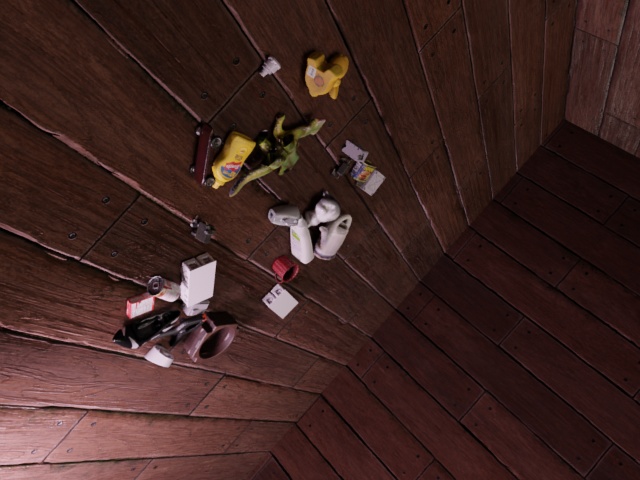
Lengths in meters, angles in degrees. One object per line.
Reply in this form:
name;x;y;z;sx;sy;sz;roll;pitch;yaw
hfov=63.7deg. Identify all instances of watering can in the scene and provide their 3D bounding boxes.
watering can;0.039;-0.011;2.280;0.351;0.105;0.221;-22;144;-62

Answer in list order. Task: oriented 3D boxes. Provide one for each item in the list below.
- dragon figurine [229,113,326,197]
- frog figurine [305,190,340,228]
dragon figurine;-0.136;-0.280;1.767;0.410;0.123;0.240;-48;159;1
frog figurine;0.007;-0.108;2.139;0.161;0.123;0.135;-52;172;-18
